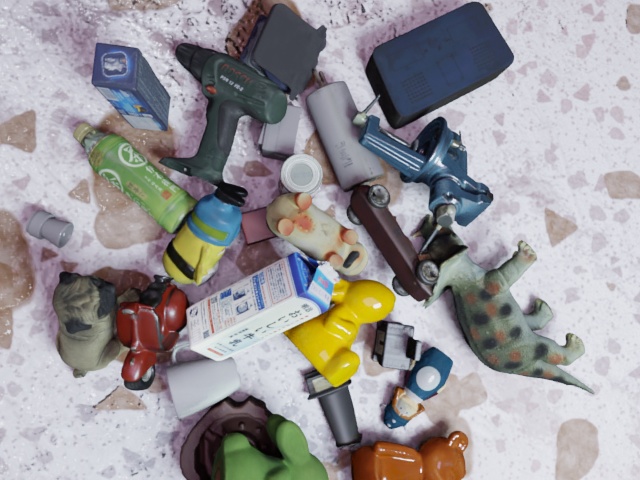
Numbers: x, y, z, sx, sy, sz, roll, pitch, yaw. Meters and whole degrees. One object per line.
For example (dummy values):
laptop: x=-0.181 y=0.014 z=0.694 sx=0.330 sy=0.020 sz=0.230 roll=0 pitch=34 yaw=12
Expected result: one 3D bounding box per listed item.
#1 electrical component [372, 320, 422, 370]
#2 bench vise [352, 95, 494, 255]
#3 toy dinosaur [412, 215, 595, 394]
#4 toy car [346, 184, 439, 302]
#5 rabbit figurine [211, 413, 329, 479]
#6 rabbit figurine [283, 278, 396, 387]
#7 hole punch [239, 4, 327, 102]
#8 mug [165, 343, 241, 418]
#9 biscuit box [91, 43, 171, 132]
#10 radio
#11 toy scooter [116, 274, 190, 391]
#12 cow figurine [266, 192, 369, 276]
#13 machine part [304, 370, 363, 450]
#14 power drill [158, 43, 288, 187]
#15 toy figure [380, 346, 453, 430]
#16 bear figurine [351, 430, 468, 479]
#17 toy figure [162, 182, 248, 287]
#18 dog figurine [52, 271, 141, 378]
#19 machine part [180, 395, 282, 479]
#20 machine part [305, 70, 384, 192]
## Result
electrical component: x=0.122 y=0.169 z=0.858 sx=0.048 sy=0.119 sz=0.074 roll=8 pitch=88 yaw=-6
bench vise: x=0.152 y=-0.122 z=0.848 sx=0.240 sy=0.129 sz=0.224 roll=28 pitch=54 yaw=-12
toy dinosaur: x=0.294 y=0.135 z=0.885 sx=0.192 sy=0.131 sz=0.404 roll=-30 pitch=94 yaw=5
toy car: x=0.115 y=0.002 z=0.836 sx=0.053 sy=0.089 sz=0.202 roll=-30 pitch=83 yaw=-32
rabbit figurine: x=-0.068 y=0.340 z=0.789 sx=0.170 sy=0.121 sz=0.159 roll=9 pitch=78 yaw=-21
rabbit figurine: x=0.037 y=0.124 z=0.849 sx=0.173 sy=0.121 sz=0.162 roll=-41 pitch=64 yaw=-4
hole punch: x=-0.067 y=-0.312 z=0.897 sx=0.115 sy=0.092 sz=0.142 roll=28 pitch=80 yaw=-33
mug: x=-0.185 y=0.214 z=0.850 sx=0.107 sy=0.080 sz=0.109 roll=-12 pitch=64 yaw=-16
biscuit box: x=-0.275 y=-0.220 z=0.800 sx=0.059 sy=0.202 sz=0.062 roll=5 pitch=85 yaw=-4
radio: x=0.200 y=-0.301 z=0.922 sx=0.230 sy=0.073 sz=0.131 roll=-28 pitch=89 yaw=-9
toy scooter: x=-0.247 y=0.114 z=0.784 sx=0.075 sy=0.184 sz=0.135 roll=4 pitch=129 yaw=7
cow figurine: x=-0.002 y=-0.003 z=0.833 sx=0.194 sy=0.127 sz=0.085 roll=34 pitch=84 yaw=-29
machine part: x=0.027 y=0.273 z=0.883 sx=0.084 sy=0.039 sz=0.139 roll=-21 pitch=86 yaw=-15
power drill: x=-0.176 y=-0.197 z=0.862 sx=0.232 sy=0.086 sz=0.207 roll=24 pitch=84 yaw=22
toy figure: x=0.158 y=0.248 z=0.890 sx=0.064 sy=0.057 sz=0.154 roll=35 pitch=84 yaw=36
bear figurine: x=0.149 y=0.379 z=0.847 sx=0.196 sy=0.132 sz=0.120 roll=0 pitch=116 yaw=-2
toy figure: x=-0.179 y=-0.009 z=0.839 sx=0.089 sy=0.082 sz=0.180 roll=35 pitch=113 yaw=13
dog figurine: x=-0.345 y=0.130 z=0.777 sx=0.121 sy=0.190 sz=0.172 roll=5 pitch=87 yaw=-5
machine part: x=-0.128 y=0.337 z=0.853 sx=0.179 sy=0.056 sz=0.179 roll=0 pitch=86 yaw=-5
machine part: x=0.041 y=-0.170 z=0.893 sx=0.079 sy=0.079 sz=0.243 roll=-21 pitch=89 yaw=-7
